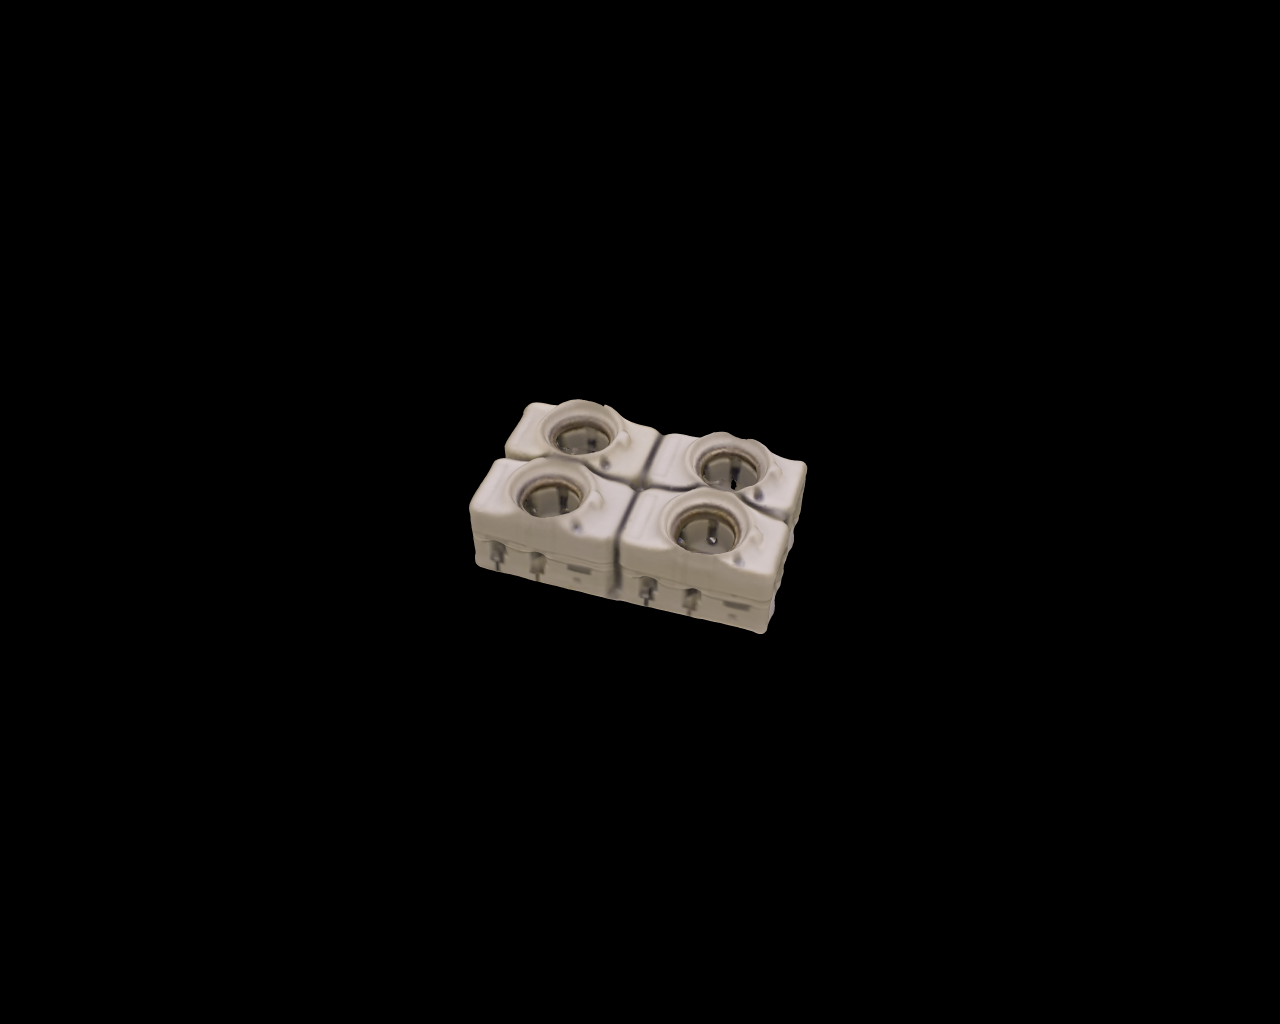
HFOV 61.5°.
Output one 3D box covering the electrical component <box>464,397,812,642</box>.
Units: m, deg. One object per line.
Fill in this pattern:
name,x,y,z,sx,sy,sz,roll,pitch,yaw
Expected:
electrical component,0.001,-0.003,0.650,0.186,0.060,0.106,13,47,12
